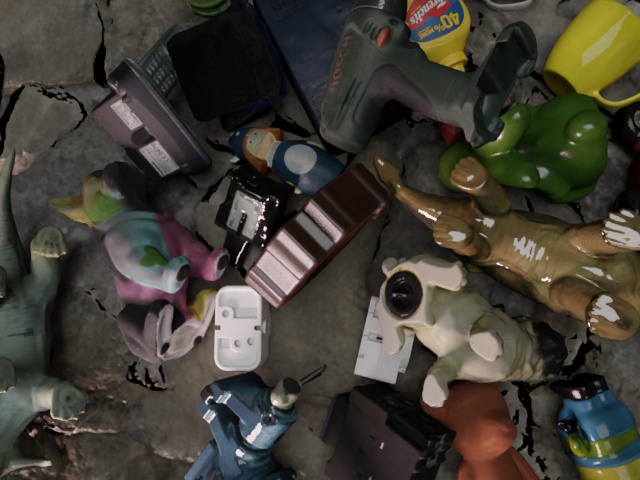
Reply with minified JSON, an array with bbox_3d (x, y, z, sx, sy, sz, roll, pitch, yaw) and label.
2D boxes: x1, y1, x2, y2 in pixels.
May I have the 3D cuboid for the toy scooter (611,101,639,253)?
[{"bbox_3d":[0.405,-0.069,0.602,0.135,0.075,0.184,5,79,5],"label":"toy scooter"}]

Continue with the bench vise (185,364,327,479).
[{"bbox_3d":[-0.049,0.264,0.562,0.223,0.128,0.241,-50,61,13],"label":"bench vise"}]

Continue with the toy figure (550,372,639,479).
[{"bbox_3d":[0.307,0.234,0.567,0.082,0.089,0.180,-19,84,9],"label":"toy figure"}]

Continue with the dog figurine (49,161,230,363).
[{"bbox_3d":[-0.223,0.018,0.635,0.219,0.108,0.191,30,113,23],"label":"dog figurine"}]

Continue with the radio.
[{"bbox_3d":[0.018,-0.235,0.660,0.131,0.073,0.229,-27,83,1],"label":"radio"}]

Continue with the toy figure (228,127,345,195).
[{"bbox_3d":[-0.046,-0.103,0.659,0.155,0.057,0.064,25,51,9],"label":"toy figure"}]

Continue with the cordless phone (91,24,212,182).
[{"bbox_3d":[-0.178,-0.174,0.664,0.089,0.146,0.184,-17,37,27],"label":"cordless phone"}]

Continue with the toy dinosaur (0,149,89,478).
[{"bbox_3d":[-0.366,0.113,0.631,0.192,0.131,0.405,-30,60,40],"label":"toy dinosaur"}]

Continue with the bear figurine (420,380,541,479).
[{"bbox_3d":[0.194,0.237,0.564,0.120,0.132,0.195,-11,86,-24],"label":"bear figurine"}]

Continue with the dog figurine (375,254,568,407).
[{"bbox_3d":[0.166,0.087,0.584,0.121,0.190,0.172,-41,59,33],"label":"dog figurine"}]

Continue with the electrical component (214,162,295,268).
[{"bbox_3d":[-0.084,-0.024,0.652,0.075,0.048,0.119,25,124,10],"label":"electrical component"}]

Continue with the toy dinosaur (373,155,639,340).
[{"bbox_3d":[0.257,0.030,0.537,0.472,0.198,0.105,30,92,14],"label":"toy dinosaur"}]

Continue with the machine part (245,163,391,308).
[{"bbox_3d":[-0.001,-0.002,0.583,0.179,0.179,0.056,-44,85,-1],"label":"machine part"}]

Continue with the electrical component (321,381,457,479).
[{"bbox_3d":[0.063,0.223,0.578,0.134,0.058,0.114,24,100,42],"label":"electrical component"}]

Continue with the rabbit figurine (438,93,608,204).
[{"bbox_3d":[0.216,-0.086,0.592,0.170,0.159,0.121,-13,92,15],"label":"rabbit figurine"}]

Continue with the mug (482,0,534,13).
[{"bbox_3d":[0.216,-0.327,0.652,0.107,0.081,0.109,0,88,16],"label":"mug"}]

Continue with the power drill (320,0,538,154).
[{"bbox_3d":[0.102,-0.188,0.540,0.208,0.086,0.232,25,92,31],"label":"power drill"}]

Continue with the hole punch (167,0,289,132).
[{"bbox_3d":[-0.102,-0.201,0.646,0.116,0.092,0.142,-21,86,9],"label":"hole punch"}]
